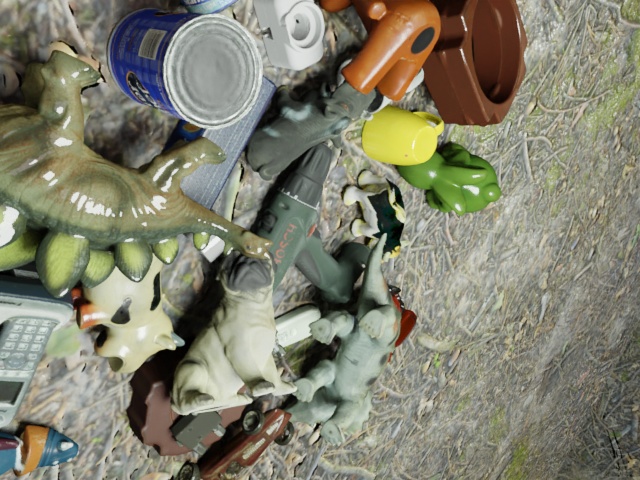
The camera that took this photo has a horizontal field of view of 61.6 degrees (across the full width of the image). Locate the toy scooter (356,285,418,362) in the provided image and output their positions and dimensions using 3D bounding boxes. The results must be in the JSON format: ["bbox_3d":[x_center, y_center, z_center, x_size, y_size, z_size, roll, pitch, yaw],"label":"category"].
[{"bbox_3d":[0.124,0.145,0.976,0.135,0.075,0.183,-35,132,-25],"label":"toy scooter"}]

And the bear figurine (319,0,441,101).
[{"bbox_3d":[0.045,-0.279,0.647,0.120,0.196,0.132,-14,145,-56],"label":"bear figurine"}]

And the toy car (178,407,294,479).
[{"bbox_3d":[-0.124,0.329,0.822,0.202,0.053,0.089,-40,131,10],"label":"toy car"}]

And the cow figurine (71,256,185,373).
[{"bbox_3d":[-0.221,0.064,0.628,0.127,0.086,0.194,1,108,-35],"label":"cow figurine"}]

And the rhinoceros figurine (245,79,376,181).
[{"bbox_3d":[-0.017,-0.151,0.684,0.190,0.112,0.073,-36,128,-14],"label":"rhinoceros figurine"}]

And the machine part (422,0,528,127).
[{"bbox_3d":[0.235,-0.292,0.826,0.200,0.087,0.201,53,56,-38],"label":"machine part"}]

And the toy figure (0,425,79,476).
[{"bbox_3d":[-0.353,0.241,0.608,0.154,0.064,0.058,8,66,-48],"label":"toy figure"}]

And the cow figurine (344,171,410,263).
[{"bbox_3d":[0.104,-0.023,0.862,0.068,0.098,0.167,-42,132,-28],"label":"cow figurine"}]

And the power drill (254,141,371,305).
[{"bbox_3d":[-0.002,-0.002,0.790,0.232,0.086,0.207,-57,139,-3],"label":"power drill"}]

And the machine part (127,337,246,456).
[{"bbox_3d":[-0.179,0.217,0.753,0.179,0.056,0.179,-19,122,-33],"label":"machine part"}]

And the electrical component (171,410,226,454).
[{"bbox_3d":[-0.168,0.250,0.725,0.063,0.021,0.093,-41,132,-16],"label":"electrical component"}]

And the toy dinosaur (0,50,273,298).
[{"bbox_3d":[-0.254,-0.064,0.477,0.471,0.105,0.198,26,77,-22],"label":"toy dinosaur"}]

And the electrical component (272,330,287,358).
[{"bbox_3d":[-0.094,0.131,0.763,0.078,0.102,0.045,-22,165,-49],"label":"electrical component"}]

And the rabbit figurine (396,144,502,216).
[{"bbox_3d":[0.206,-0.097,0.897,0.170,0.159,0.121,13,111,-29],"label":"rabbit figurine"}]

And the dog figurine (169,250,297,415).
[{"bbox_3d":[-0.125,0.112,0.680,0.172,0.190,0.121,-15,161,2],"label":"dog figurine"}]

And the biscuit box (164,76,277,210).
[{"bbox_3d":[-0.133,-0.113,0.633,0.062,0.059,0.202,30,88,-47],"label":"biscuit box"}]

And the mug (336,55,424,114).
[{"bbox_3d":[0.095,-0.236,0.751,0.107,0.110,0.080,-46,133,-33],"label":"mug"}]

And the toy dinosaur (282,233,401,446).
[{"bbox_3d":[0.060,0.167,0.836,0.404,0.131,0.192,-64,162,18],"label":"toy dinosaur"}]

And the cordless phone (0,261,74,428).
[{"bbox_3d":[-0.348,0.107,0.534,0.146,0.089,0.184,16,103,-45],"label":"cordless phone"}]
